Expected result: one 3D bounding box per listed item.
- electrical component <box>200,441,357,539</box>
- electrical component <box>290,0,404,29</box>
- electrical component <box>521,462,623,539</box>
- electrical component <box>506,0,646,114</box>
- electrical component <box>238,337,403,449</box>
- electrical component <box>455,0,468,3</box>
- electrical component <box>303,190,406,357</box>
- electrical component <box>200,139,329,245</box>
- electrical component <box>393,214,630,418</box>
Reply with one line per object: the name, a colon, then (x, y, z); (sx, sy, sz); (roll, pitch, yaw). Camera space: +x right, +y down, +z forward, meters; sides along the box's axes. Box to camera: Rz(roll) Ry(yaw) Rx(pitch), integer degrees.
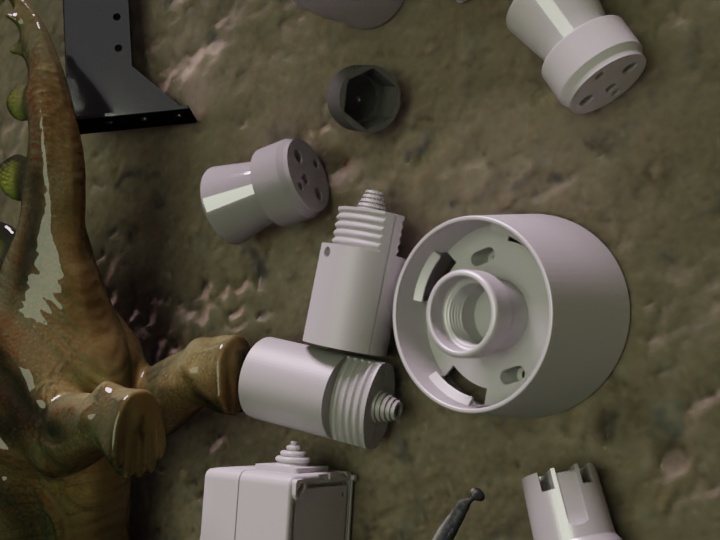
electrical component: (-0.044, 0.133, 0.537); (0.061, 0.062, 0.096); (0, 83, 29)
electrical component: (-0.011, -0.175, 0.554); (0.044, 0.077, 0.079); (0, 82, 29)
electrical component: (0.094, 0.112, 0.478); (0.040, 0.040, 0.046); (-21, 68, 25)
electrical component: (0.101, -0.107, 0.501); (0.045, 0.045, 0.055); (-37, 68, 19)
electrical component: (-0.016, 0.062, 0.542); (0.081, 0.043, 0.043); (10, 88, 29)
electrical component: (0.072, -0.182, 0.519); (0.096, 0.062, 0.061); (-17, 75, 26)
electrical component: (0.000, 0.000, 0.543); (0.043, 0.043, 0.081); (10, 88, 30)
electrical component: (-0.051, -0.042, 0.576); (0.055, 0.045, 0.045); (-18, 75, 25)
electrical component: (0.067, 0.021, 0.505); (0.099, 0.064, 0.099); (-3, 85, 42)
